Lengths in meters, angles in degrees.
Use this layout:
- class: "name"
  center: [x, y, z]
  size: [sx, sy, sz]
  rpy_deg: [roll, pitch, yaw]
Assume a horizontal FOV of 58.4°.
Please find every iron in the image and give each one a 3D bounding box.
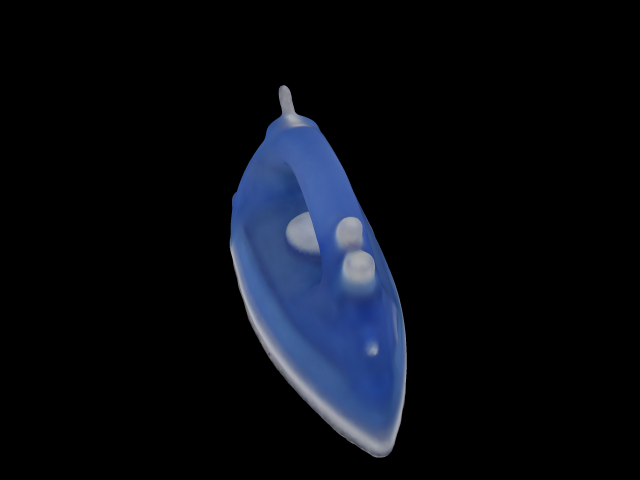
- class: "iron"
  center: [0.004, 0.001, 0.400]
  size: [0.119, 0.141, 0.257]
  rpy_deg: [-11, 39, -13]
